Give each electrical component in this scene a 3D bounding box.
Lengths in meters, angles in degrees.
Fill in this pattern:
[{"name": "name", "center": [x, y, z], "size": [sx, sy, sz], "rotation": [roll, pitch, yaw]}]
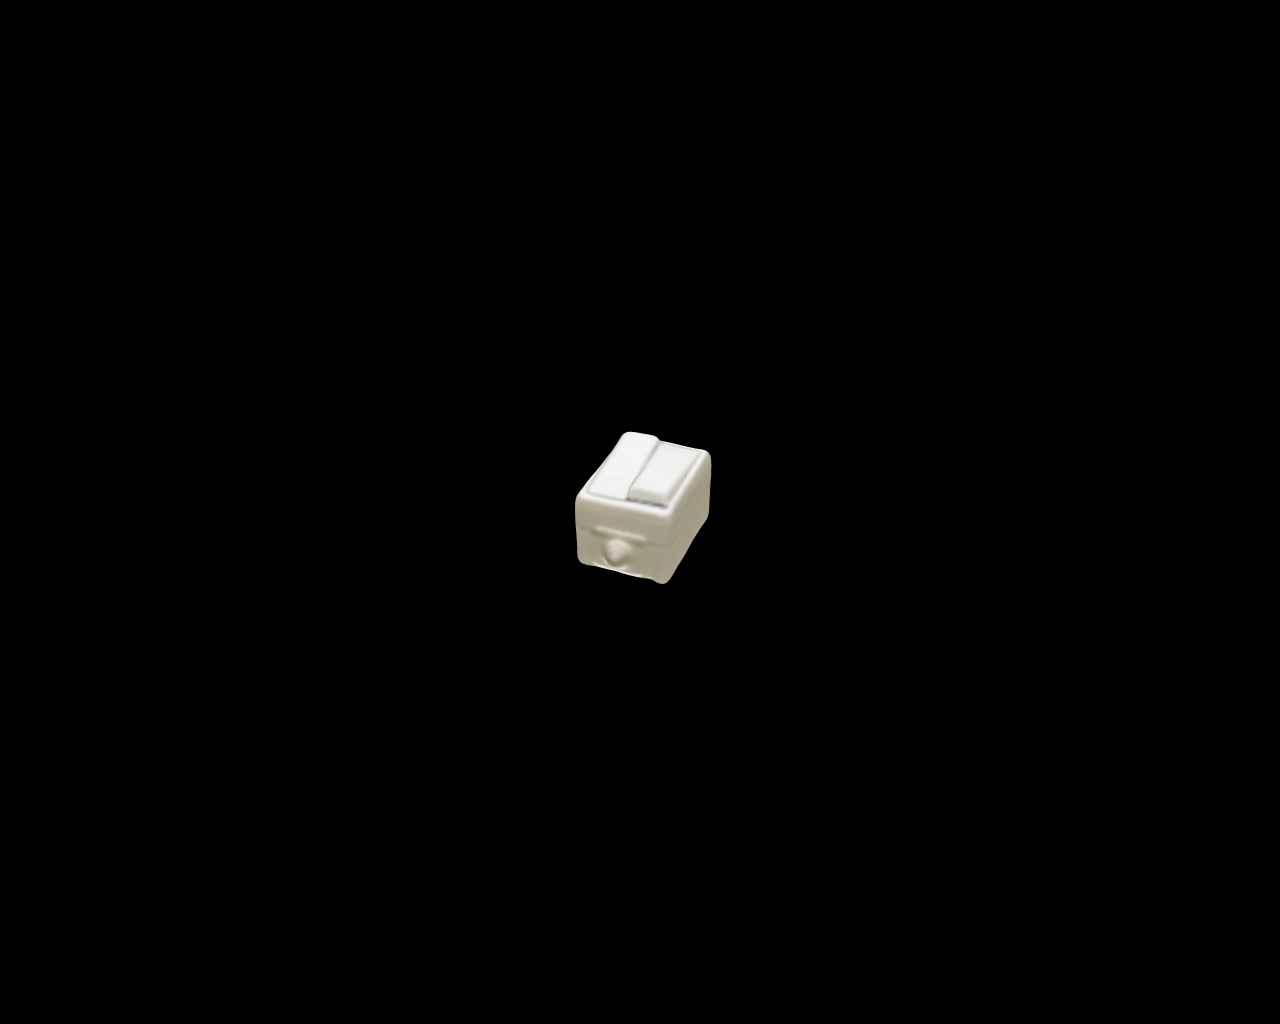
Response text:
[{"name": "electrical component", "center": [0.001, -0.003, 0.650], "size": [0.062, 0.061, 0.096], "rotation": [13, 38, 18]}]
